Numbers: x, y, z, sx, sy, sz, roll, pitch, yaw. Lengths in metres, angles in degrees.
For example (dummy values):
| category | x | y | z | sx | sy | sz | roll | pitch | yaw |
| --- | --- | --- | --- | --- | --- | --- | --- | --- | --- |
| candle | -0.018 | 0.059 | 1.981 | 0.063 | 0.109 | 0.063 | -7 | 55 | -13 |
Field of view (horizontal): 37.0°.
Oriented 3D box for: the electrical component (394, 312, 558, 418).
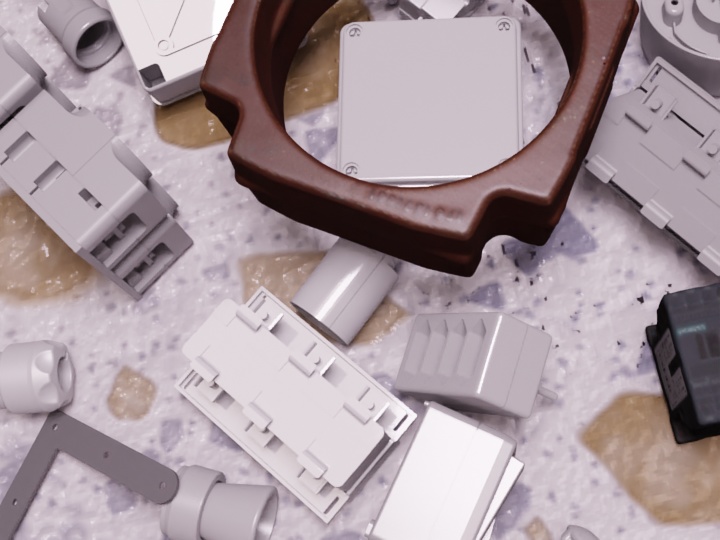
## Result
| category | x | y | z | sx | sy | sz | roll | pitch | yaw |
| --- | --- | --- | --- | --- | --- | --- | --- | --- | --- |
| electrical component | 0.076 | 0.059 | 0.601 | 0.076 | 0.083 | 0.047 | 25 | 76 | -26 |

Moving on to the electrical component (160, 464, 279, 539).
| category | x | y | z | sx | sy | sz | roll | pitch | yaw |
| --- | --- | --- | --- | --- | --- | --- | --- | --- | --- |
| electrical component | -0.079 | 0.137 | 0.608 | 0.055 | 0.045 | 0.045 | 13 | 76 | 11 |

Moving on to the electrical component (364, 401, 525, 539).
| category | x | y | z | sx | sy | sz | roll | pitch | yaw |
| --- | --- | --- | --- | --- | --- | --- | --- | --- | --- |
| electrical component | 0.046 | 0.129 | 0.585 | 0.061 | 0.061 | 0.096 | 23 | 78 | 13 |

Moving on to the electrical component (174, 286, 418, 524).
| category | x | y | z | sx | sy | sz | roll | pitch | yaw |
| --- | --- | --- | --- | --- | --- | --- | --- | --- | --- |
| electrical component | -0.040 | 0.073 | 0.611 | 0.121 | 0.063 | 0.078 | 39 | 82 | 15 |

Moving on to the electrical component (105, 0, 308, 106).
| category | x | y | z | sx | sy | sz | roll | pitch | yaw |
| --- | --- | --- | --- | --- | --- | --- | --- | --- | --- |
| electrical component | -0.103 | -0.176 | 0.680 | 0.109 | 0.056 | 0.108 | -23 | 90 | 0 |

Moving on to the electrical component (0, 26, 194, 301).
| category | x | y | z | sx | sy | sz | roll | pitch | yaw |
| --- | --- | --- | --- | --- | --- | --- | --- | --- | --- |
| electrical component | -0.190 | -0.076 | 0.651 | 0.186 | 0.105 | 0.060 | 42 | 83 | 16 |

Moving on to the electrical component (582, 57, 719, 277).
| category | x | y | z | sx | sy | sz | roll | pitch | yaw |
| --- | --- | --- | --- | --- | --- | --- | --- | --- | --- |
| electrical component | 0.189 | -0.051 | 0.611 | 0.121 | 0.063 | 0.078 | 43 | 124 | 16 |

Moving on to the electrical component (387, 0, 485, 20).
| category | x | y | z | sx | sy | sz | roll | pitch | yaw |
| --- | --- | --- | --- | --- | --- | --- | --- | --- | --- |
| electrical component | 0.046 | -0.179 | 0.683 | 0.055 | 0.048 | 0.066 | 40 | 83 | 8 |

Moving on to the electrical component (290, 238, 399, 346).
| category | x | y | z | sx | sy | sz | roll | pitch | yaw |
| --- | --- | --- | --- | --- | --- | --- | --- | --- | --- |
| electrical component | 0.000 | 0.000 | 0.638 | 0.043 | 0.043 | 0.081 | 35 | 81 | 15 |

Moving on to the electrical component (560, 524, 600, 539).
| category | x | y | z | sx | sy | sz | roll | pitch | yaw |
| --- | --- | --- | --- | --- | --- | --- | --- | --- | --- |
| electrical component | 0.111 | 0.171 | 0.575 | 0.062 | 0.048 | 0.048 | -44 | 74 | 1 |

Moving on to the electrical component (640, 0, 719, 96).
| category | x | y | z | sx | sy | sz | roll | pitch | yaw |
| --- | --- | --- | --- | --- | --- | --- | --- | --- | --- |
| electrical component | 0.217 | -0.155 | 0.644 | 0.099 | 0.064 | 0.099 | -2 | 74 | 7 |

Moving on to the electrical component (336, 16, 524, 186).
| category | x | y | z | sx | sy | sz | roll | pitch | yaw |
| --- | --- | --- | --- | --- | --- | --- | --- | --- | --- |
| electrical component | 0.043 | -0.093 | 0.652 | 0.109 | 0.056 | 0.108 | -1 | 74 | 7 |

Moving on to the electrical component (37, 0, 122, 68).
| category | x | y | z | sx | sy | sz | roll | pitch | yaw |
| --- | --- | --- | --- | --- | --- | --- | --- | --- | --- |
| electrical component | -0.186 | -0.162 | 0.710 | 0.040 | 0.040 | 0.046 | -43 | 68 | -6 |

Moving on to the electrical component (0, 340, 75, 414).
| category | x | y | z | sx | sy | sz | roll | pitch | yaw |
| --- | --- | --- | --- | --- | --- | --- | --- | --- | --- |
| electrical component | -0.207 | 0.065 | 0.645 | 0.062 | 0.043 | 0.043 | -6 | 73 | 6 |
